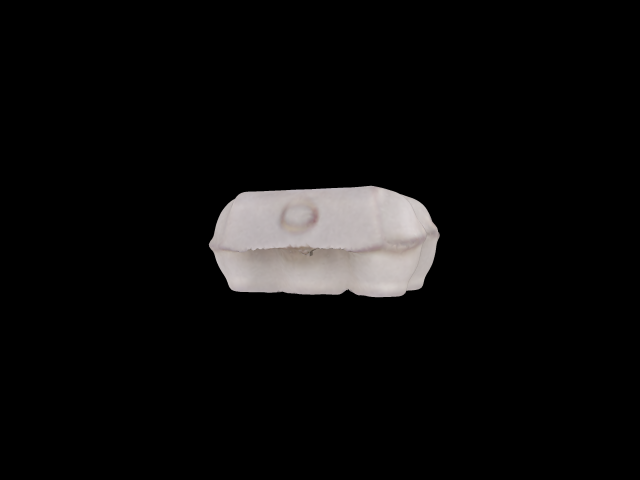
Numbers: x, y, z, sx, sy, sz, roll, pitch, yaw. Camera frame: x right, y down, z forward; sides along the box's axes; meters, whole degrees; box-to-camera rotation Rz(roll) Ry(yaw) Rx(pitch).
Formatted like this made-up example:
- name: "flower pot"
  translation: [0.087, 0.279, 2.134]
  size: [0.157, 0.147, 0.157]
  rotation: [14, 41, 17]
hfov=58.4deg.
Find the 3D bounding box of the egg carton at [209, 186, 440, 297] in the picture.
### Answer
- name: "egg carton"
  translation: [0.004, 0.001, 0.400]
  size: [0.150, 0.069, 0.107]
  rotation: [0, 0, 21]
